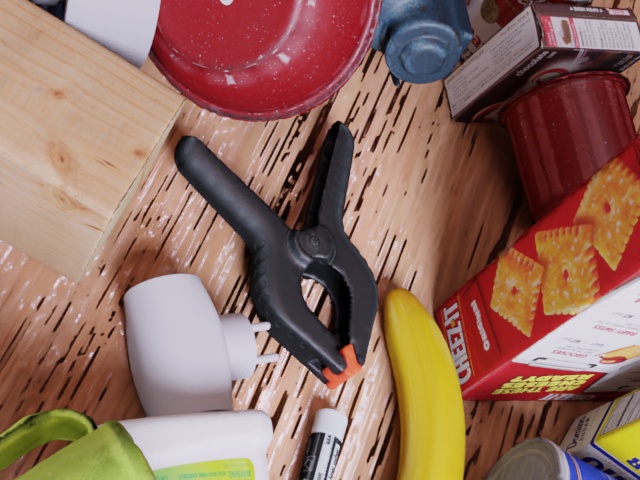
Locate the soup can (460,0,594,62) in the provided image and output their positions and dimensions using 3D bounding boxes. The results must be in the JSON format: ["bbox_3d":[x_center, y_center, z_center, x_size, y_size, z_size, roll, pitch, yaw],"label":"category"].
[{"bbox_3d":[0.145,-0.168,0.761,0.068,0.102,0.068,11,61,-20],"label":"soup can"}]

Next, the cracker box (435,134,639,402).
[{"bbox_3d":[0.189,0.027,0.612,0.164,0.214,0.072,4,61,-24],"label":"cracker box"}]

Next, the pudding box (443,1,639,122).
[{"bbox_3d":[0.152,-0.118,0.732,0.089,0.114,0.039,-4,70,-27],"label":"pudding box"}]

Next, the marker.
[{"bbox_3d":[-0.008,0.149,0.575,0.020,0.020,0.121,24,57,-12],"label":"marker"}]

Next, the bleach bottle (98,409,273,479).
[{"bbox_3d":[-0.055,0.210,0.495,0.102,0.068,0.251,-1,68,-25],"label":"bleach bottle"}]

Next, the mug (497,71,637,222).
[{"bbox_3d":[0.182,-0.056,0.738,0.117,0.093,0.081,20,55,-59],"label":"mug"}]

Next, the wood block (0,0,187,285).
[{"bbox_3d":[-0.189,-0.078,0.563,0.206,0.091,0.090,31,55,-8],"label":"wood block"}]

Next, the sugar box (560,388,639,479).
[{"bbox_3d":[0.221,0.119,0.602,0.093,0.176,0.048,41,52,0],"label":"sugar box"}]

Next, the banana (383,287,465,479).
[{"bbox_3d":[0.051,0.119,0.607,0.069,0.037,0.197,25,56,-13],"label":"banana"}]

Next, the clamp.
[{"bbox_3d":[-0.004,0.001,0.642,0.120,0.039,0.171,-20,79,-26],"label":"clamp"}]

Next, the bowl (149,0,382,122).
[{"bbox_3d":[-0.047,-0.146,0.622,0.162,0.162,0.055,45,20,2],"label":"bowl"}]

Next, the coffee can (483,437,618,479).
[{"bbox_3d":[0.157,0.185,0.583,0.140,0.103,0.102,29,56,-10],"label":"coffee can"}]
